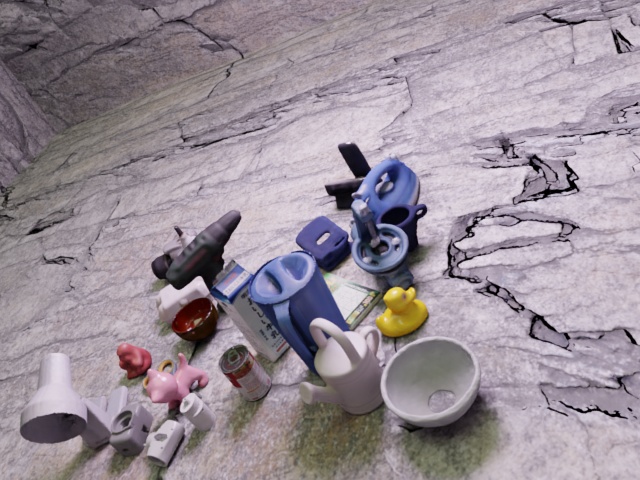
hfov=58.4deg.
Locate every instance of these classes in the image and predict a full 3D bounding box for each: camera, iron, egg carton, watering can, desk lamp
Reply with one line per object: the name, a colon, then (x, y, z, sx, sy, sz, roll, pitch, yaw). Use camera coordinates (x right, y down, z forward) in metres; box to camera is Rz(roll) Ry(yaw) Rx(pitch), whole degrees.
camera: (-0.411, 0.044, 1.632, 0.136, 0.101, 0.143, -24, 34, 9)
iron: (0.159, -0.130, 1.401, 0.118, 0.142, 0.259, 4, 46, 39)
egg carton: (-0.350, 0.150, 1.477, 0.150, 0.070, 0.107, -33, 34, -6)
watering can: (0.038, 0.214, 0.991, 0.100, 0.194, 0.173, -4, 41, 33)
desk lamp: (-0.519, 0.351, 1.207, 0.118, 0.214, 0.203, -26, 34, 5)

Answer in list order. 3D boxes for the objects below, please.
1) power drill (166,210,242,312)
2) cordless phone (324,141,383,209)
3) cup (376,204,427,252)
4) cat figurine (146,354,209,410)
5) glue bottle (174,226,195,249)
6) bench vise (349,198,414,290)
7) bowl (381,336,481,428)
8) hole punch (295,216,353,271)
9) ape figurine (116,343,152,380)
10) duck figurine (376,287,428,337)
power drill: (-0.244, 0.064, 1.384, 0.230, 0.209, 0.075, -38, 34, -12)
cordless phone: (0.070, -0.179, 1.492, 0.147, 0.185, 0.094, -8, 39, 29)
cup: (0.194, -0.025, 1.280, 0.117, 0.095, 0.091, -27, 34, 4)
cat figurine: (-0.312, 0.300, 1.206, 0.067, 0.118, 0.128, -1, 43, 36)
glue bottle: (-0.340, 0.026, 1.537, 0.037, 0.173, 0.078, -14, 36, 21)
bench vise: (0.096, -0.005, 1.213, 0.122, 0.220, 0.206, -43, 36, -20)
bowl: (0.189, 0.245, 0.945, 0.167, 0.075, 0.167, -20, 35, 15)
hole punch: (0.013, 0.005, 1.378, 0.109, 0.091, 0.100, -44, 36, -20)
ape figurine: (-0.447, 0.280, 1.357, 0.077, 0.092, 0.076, 16, 54, 47)
duck figurine: (0.150, 0.132, 1.113, 0.104, 0.086, 0.077, -29, 34, 0)
